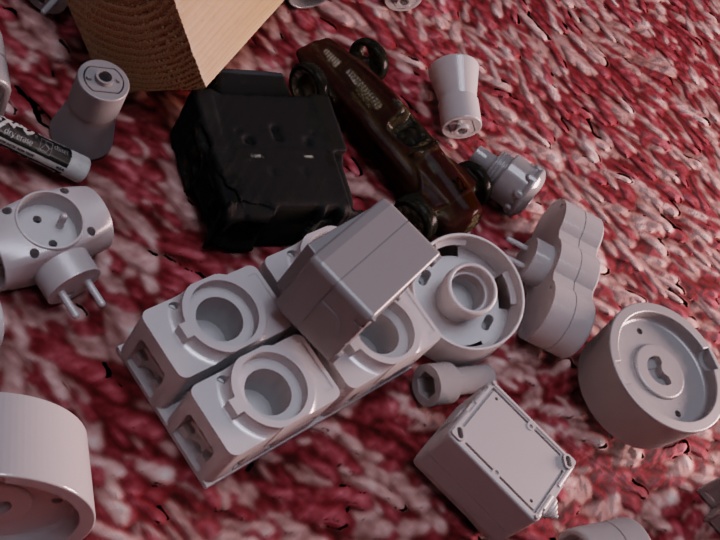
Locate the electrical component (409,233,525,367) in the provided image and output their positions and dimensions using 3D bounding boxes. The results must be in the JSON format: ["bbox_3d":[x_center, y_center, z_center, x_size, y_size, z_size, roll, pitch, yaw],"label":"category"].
[{"bbox_3d":[0.071,0.022,0.802,0.099,0.064,0.099,7,69,-18],"label":"electrical component"}]

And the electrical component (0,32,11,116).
[{"bbox_3d":[-0.279,-0.131,0.690,0.095,0.053,0.059,-1,61,-31],"label":"electrical component"}]

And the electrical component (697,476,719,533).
[{"bbox_3d":[0.308,0.186,0.831,0.064,0.042,0.081,-32,80,-42],"label":"electrical component"}]

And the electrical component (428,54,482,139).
[{"bbox_3d":[0.084,-0.146,0.920,0.044,0.044,0.065,8,61,-26],"label":"electrical component"}]

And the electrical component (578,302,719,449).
[{"bbox_3d":[0.219,0.086,0.832,0.108,0.060,0.108,15,54,-21],"label":"electrical component"}]

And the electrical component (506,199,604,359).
[{"bbox_3d":[0.146,-0.002,0.853,0.074,0.052,0.138,26,50,-13],"label":"electrical component"}]

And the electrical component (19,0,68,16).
[{"bbox_3d":[-0.220,-0.214,0.784,0.077,0.044,0.079,32,49,-9],"label":"electrical component"}]

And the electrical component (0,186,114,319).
[{"bbox_3d":[-0.187,-0.006,0.666,0.077,0.044,0.079,-27,77,-39],"label":"electrical component"}]

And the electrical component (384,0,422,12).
[{"bbox_3d":[0.036,-0.268,0.973,0.044,0.044,0.065,7,62,-26],"label":"electrical component"}]

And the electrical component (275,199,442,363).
[{"bbox_3d":[0.000,0.000,0.678,0.061,0.061,0.096,46,49,3],"label":"electrical component"}]

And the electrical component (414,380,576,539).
[{"bbox_3d":[0.093,0.136,0.725,0.096,0.061,0.062,45,48,3],"label":"electrical component"}]

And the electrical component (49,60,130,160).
[{"bbox_3d":[-0.180,-0.110,0.725,0.044,0.065,0.044,15,54,-21],"label":"electrical component"}]

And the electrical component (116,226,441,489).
[{"bbox_3d":[-0.046,0.046,0.704,0.186,0.060,0.105,-26,75,-39],"label":"electrical component"}]

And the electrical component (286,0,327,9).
[{"bbox_3d":[-0.039,-0.268,0.926,0.079,0.044,0.077,-8,64,-34],"label":"electrical component"}]

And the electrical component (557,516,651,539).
[{"bbox_3d":[0.165,0.198,0.732,0.047,0.055,0.055,0,60,-26],"label":"electrical component"}]

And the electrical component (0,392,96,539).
[{"bbox_3d":[-0.192,0.103,0.554,0.108,0.108,0.060,10,50,-25],"label":"electrical component"}]

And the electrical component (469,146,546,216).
[{"bbox_3d":[0.120,-0.079,0.895,0.062,0.048,0.048,38,48,6],"label":"electrical component"}]

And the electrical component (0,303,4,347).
[{"bbox_3d":[-0.238,0.032,0.615,0.065,0.044,0.044,-4,62,-38],"label":"electrical component"}]
